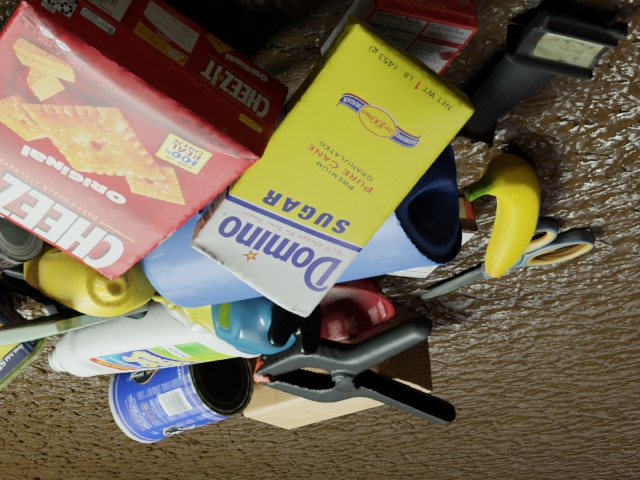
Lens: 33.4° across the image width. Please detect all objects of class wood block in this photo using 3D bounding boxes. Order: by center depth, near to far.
[{"bbox_3d":[0.017,0.146,1.226,0.206,0.091,0.090,-21,150,33],"label":"wood block"}]

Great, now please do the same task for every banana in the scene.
[{"bbox_3d":[0.159,-0.026,0.915,0.069,0.037,0.197,-34,153,0],"label":"banana"}]

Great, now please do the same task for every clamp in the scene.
[{"bbox_3d":[-0.263,0.046,1.033,0.120,0.039,0.171,-15,147,35],"label":"clamp"},{"bbox_3d":[0.032,0.128,1.090,0.210,0.036,0.164,4,138,13],"label":"clamp"}]

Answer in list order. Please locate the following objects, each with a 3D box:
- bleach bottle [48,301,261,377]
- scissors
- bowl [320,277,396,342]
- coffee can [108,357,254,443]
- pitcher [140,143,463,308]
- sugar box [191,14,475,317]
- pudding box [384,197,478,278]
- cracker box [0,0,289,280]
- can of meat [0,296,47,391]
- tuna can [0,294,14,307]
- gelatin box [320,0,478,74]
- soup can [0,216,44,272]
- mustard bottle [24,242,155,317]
[{"bbox_3d":[-0.187,0.108,1.152,0.251,0.068,0.102,-16,152,30],"label":"bleach bottle"},{"bbox_3d":[0.170,0.020,1.061,0.202,0.016,0.096,-18,150,28],"label":"scissors"},{"bbox_3d":[-0.007,0.053,1.061,0.162,0.055,0.162,-3,155,-2],"label":"bowl"},{"bbox_3d":[-0.162,0.171,1.240,0.141,0.103,0.102,-23,149,36],"label":"coffee can"},{"bbox_3d":[-0.027,-0.025,0.810,0.243,0.144,0.149,-15,113,30],"label":"pitcher"},{"bbox_3d":[0.005,-0.043,0.671,0.093,0.048,0.176,34,106,-13],"label":"sugar box"},{"bbox_3d":[0.079,-0.003,0.972,0.090,0.039,0.114,4,156,-20],"label":"pudding box"},{"bbox_3d":[-0.148,-0.072,0.691,0.164,0.072,0.214,33,141,-19],"label":"cracker box"},{"bbox_3d":[-0.323,0.098,0.997,0.102,0.057,0.084,-42,116,-1],"label":"can of meat"},{"bbox_3d":[-0.334,0.095,1.073,0.033,0.086,0.086,10,152,-25],"label":"tuna can"},{"bbox_3d":[0.050,-0.132,0.698,0.073,0.030,0.089,8,152,-21],"label":"gelatin box"},{"bbox_3d":[-0.290,-0.001,0.892,0.102,0.068,0.068,-18,152,27],"label":"soup can"},{"bbox_3d":[-0.188,0.029,0.889,0.096,0.058,0.192,6,-179,-22],"label":"mustard bottle"}]
